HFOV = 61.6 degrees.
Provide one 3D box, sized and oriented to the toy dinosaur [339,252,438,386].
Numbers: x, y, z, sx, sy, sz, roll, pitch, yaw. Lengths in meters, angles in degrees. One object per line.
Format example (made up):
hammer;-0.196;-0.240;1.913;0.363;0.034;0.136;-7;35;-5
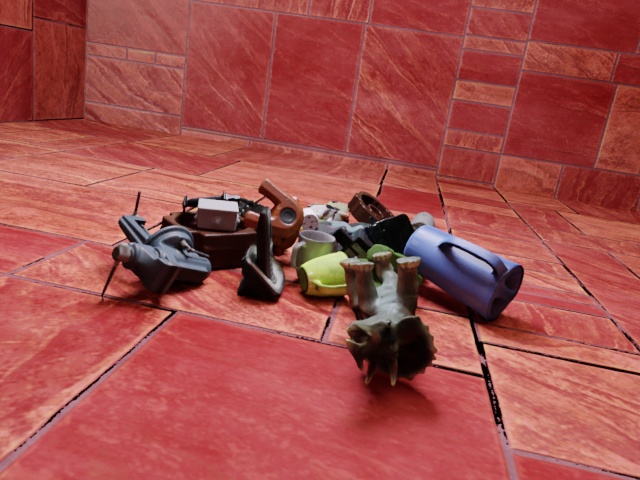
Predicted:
toy dinosaur;0.106;0.121;0.918;0.131;0.192;0.405;-5;1;2

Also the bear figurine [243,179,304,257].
bear figurine;-0.102;-0.042;1.223;0.132;0.120;0.196;26;-14;-7

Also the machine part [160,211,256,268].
machine part;-0.257;-0.004;1.262;0.201;0.087;0.201;-6;21;-38

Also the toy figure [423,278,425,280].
toy figure;0.250;0.067;1.332;0.064;0.057;0.154;9;20;23

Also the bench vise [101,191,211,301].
bench vise;-0.335;0.015;1.054;0.223;0.128;0.241;1;33;-50

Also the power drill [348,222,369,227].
power drill;0.160;0.005;1.484;0.232;0.086;0.207;1;10;-33

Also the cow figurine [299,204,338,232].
cow figurine;-0.033;-0.068;1.548;0.168;0.068;0.098;0;32;42

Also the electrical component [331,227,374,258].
electrical component;0.076;0.013;1.238;0.119;0.075;0.048;42;24;-13

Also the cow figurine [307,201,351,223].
cow figurine;0.027;-0.074;1.663;0.127;0.085;0.195;17;19;8

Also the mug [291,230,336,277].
mug;-0.021;0.042;1.181;0.081;0.107;0.109;20;20;33

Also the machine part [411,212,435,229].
machine part;0.319;-0.036;1.688;0.079;0.079;0.243;12;17;14

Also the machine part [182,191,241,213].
machine part;-0.260;-0.087;1.286;0.139;0.039;0.084;-2;-20;-7

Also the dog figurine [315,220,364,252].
dog figurine;-0.003;-0.004;1.369;0.191;0.108;0.219;-8;18;-38

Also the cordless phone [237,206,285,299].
cordless phone;-0.114;0.014;1.093;0.089;0.184;0.147;4;16;1

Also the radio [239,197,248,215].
radio;-0.219;-0.064;1.512;0.131;0.073;0.230;-3;20;-36

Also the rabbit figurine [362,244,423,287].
rabbit figurine;0.128;0.068;1.167;0.159;0.121;0.170;2;2;-36

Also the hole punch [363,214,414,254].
hole punch;0.167;0.006;1.320;0.116;0.142;0.092;-17;-3;-22

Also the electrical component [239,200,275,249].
electrical component;-0.131;-0.031;1.366;0.115;0.058;0.134;31;-16;48

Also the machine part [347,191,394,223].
machine part;0.165;-0.077;1.672;0.179;0.056;0.179;34;23;-16
